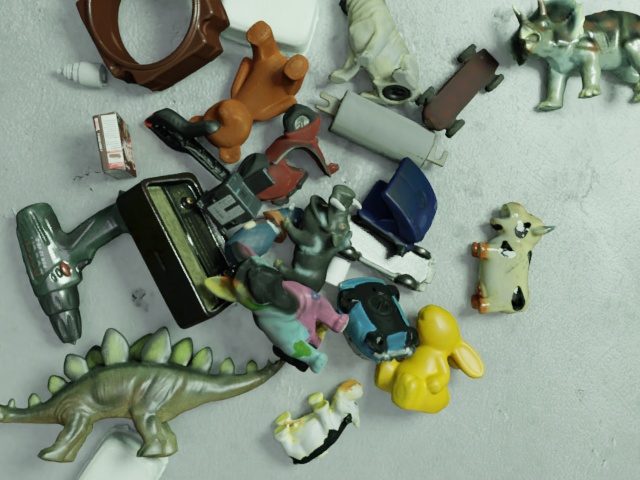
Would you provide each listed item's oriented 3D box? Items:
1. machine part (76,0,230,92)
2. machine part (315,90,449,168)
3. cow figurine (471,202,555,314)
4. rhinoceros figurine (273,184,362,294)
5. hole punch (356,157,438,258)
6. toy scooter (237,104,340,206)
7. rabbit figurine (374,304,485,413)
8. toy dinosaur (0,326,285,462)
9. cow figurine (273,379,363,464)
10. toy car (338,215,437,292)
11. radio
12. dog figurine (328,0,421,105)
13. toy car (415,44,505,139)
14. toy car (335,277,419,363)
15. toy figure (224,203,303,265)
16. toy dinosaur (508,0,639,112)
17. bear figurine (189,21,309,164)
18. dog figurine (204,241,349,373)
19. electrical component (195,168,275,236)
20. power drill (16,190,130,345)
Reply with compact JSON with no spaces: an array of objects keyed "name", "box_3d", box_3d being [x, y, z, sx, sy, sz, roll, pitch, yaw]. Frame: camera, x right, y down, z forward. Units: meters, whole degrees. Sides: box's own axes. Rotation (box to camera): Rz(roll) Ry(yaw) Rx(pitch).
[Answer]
[{"name":"machine part","box_3d":[-0.262,-0.355,0.843,0.201,0.087,0.201,-26,94,14]},{"name":"machine part","box_3d":[0.105,-0.183,0.912,0.243,0.079,0.079,25,88,-6]},{"name":"cow figurine","box_3d":[0.332,0.031,0.933,0.127,0.085,0.194,2,89,-1]},{"name":"rhinoceros figurine","box_3d":[-0.002,-0.003,0.870,0.112,0.073,0.190,31,108,30]},{"name":"hole punch","box_3d":[0.141,-0.059,0.889,0.116,0.092,0.142,36,50,-3]},{"name":"toy scooter","box_3d":[-0.044,-0.123,0.899,0.135,0.075,0.184,36,101,-33]},{"name":"rabbit figurine","box_3d":[0.193,0.198,0.903,0.162,0.122,0.173,15,89,-10]},{"name":"toy dinosaur","box_3d":[-0.269,0.239,0.846,0.471,0.105,0.198,2,70,-19]},{"name":"cow figurine","box_3d":[0.012,0.311,0.912,0.167,0.068,0.098,-30,99,-1]},{"name":"toy car","box_3d":[0.107,0.021,0.926,0.202,0.056,0.073,27,81,-6]},{"name":"radio","box_3d":[-0.210,0.011,0.851,0.073,0.131,0.229,-24,93,30]},{"name":"dog figurine","box_3d":[0.110,-0.341,0.910,0.172,0.121,0.190,25,68,-38]},{"name":"toy car","box_3d":[0.241,-0.257,0.924,0.089,0.053,0.202,43,65,-2]},{"name":"toy car","box_3d":[0.088,0.145,0.897,0.109,0.102,0.162,-6,49,-28]},{"name":"toy figure","box_3d":[-0.089,-0.015,0.890,0.058,0.064,0.154,38,51,20]},{"name":"toy dinosaur","box_3d":[0.497,-0.335,0.935,0.405,0.131,0.192,-8,92,-12]},{"name":"bear figurine","box_3d":[-0.121,-0.229,0.868,0.196,0.132,0.120,-43,84,-9]},{"name":"dog figurine","box_3d":[-0.074,0.101,0.837,0.219,0.191,0.108,39,70,-9]},{"name":"electrical component","box_3d":[-0.128,-0.065,0.850,0.119,0.048,0.074,-22,117,27]},{"name":"power drill","box_3d":[-0.371,0.028,0.874,0.207,0.086,0.232,-26,90,3]}]
